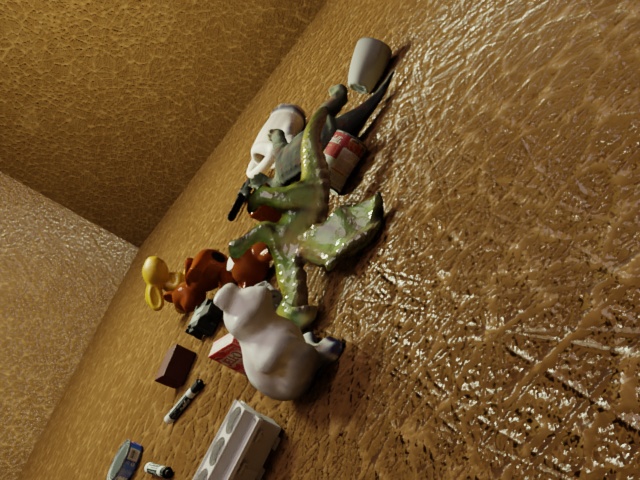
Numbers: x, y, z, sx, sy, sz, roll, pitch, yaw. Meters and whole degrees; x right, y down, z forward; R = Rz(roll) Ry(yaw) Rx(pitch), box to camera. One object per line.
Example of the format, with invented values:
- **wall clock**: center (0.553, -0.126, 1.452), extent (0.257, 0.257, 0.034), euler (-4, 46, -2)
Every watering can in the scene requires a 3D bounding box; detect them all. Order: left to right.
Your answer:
- **watering can**: center (-0.104, -0.279, 1.406), extent (0.103, 0.228, 0.344), euler (34, -25, -19)

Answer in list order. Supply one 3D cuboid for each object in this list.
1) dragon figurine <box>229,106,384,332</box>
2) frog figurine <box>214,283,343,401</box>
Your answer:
- **dragon figurine**: center (0.002, -0.041, 0.819), extent (0.244, 0.414, 0.120), euler (13, -15, 39)
- **frog figurine**: center (-0.073, 0.129, 0.658), extent (0.158, 0.123, 0.138), euler (31, -1, -20)
